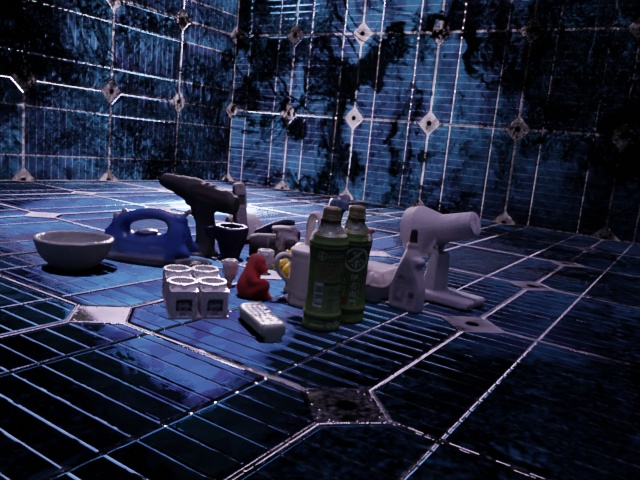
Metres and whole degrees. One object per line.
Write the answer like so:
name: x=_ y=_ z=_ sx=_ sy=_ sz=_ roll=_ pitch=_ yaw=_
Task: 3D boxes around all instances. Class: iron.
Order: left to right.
iron: x=-0.432 y=-0.018 z=1.413 sx=0.258 sy=0.141 sz=0.118 roll=6 pitch=10 yaw=2

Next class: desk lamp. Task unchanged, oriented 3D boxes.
desk lamp: x=0.283 y=0.033 z=1.316 sx=0.202 sy=0.213 sz=0.118 roll=13 pitch=12 yaw=37

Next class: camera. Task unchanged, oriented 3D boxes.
camera: x=-0.125 y=0.006 z=1.573 sx=0.137 sy=0.101 sz=0.143 roll=4 pitch=10 yaw=-7

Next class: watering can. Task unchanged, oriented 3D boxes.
watering can: x=-0.005 y=0.037 z=1.178 sx=0.173 sy=0.194 sz=0.100 roll=-2 pitch=13 yaw=-39

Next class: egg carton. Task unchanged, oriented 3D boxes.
egg carton: x=0.124 y=0.092 z=1.304 sx=0.107 sy=0.069 sz=0.151 roll=11 pitch=11 yaw=29

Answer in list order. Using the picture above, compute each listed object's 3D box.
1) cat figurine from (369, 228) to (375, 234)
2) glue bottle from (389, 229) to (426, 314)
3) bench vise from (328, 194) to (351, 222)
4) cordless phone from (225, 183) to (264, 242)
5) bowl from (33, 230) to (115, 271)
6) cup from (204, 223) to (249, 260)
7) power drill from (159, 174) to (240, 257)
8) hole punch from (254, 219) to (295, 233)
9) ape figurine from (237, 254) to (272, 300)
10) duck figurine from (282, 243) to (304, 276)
cat figurine: x=0.099 y=-0.009 z=1.740 sx=0.127 sy=0.118 sz=0.067 roll=8 pitch=10 yaw=15
glue bottle: x=0.190 y=0.063 z=1.204 sx=0.077 sy=0.173 sz=0.037 roll=14 pitch=13 yaw=42
bench vise: x=0.023 y=0.006 z=1.299 sx=0.121 sy=0.220 sz=0.208 roll=9 pitch=10 yaw=20
cordless phone: x=-0.231 y=-0.088 z=1.810 sx=0.093 sy=0.185 sz=0.148 roll=10 pitch=11 yaw=26
bowl: x=-0.548 y=0.028 z=1.278 sx=0.167 sy=0.075 sz=0.167 roll=6 pitch=10 yaw=-1
cup: x=-0.249 y=0.007 z=1.513 sx=0.118 sy=0.095 sz=0.091 roll=4 pitch=10 yaw=-11
power drill: x=-0.334 y=-0.066 z=1.552 sx=0.229 sy=0.208 sz=0.076 roll=7 pitch=10 yaw=9
hole punch: x=-0.143 y=-0.025 z=1.777 sx=0.100 sy=0.091 sz=0.109 roll=13 pitch=12 yaw=37
ape figurine: x=-0.133 y=0.074 z=1.192 sx=0.076 sy=0.092 sz=0.078 roll=5 pitch=10 yaw=-4
duck figurine: x=-0.040 y=0.050 z=1.410 sx=0.105 sy=0.086 sz=0.077 roll=3 pitch=10 yaw=-13
